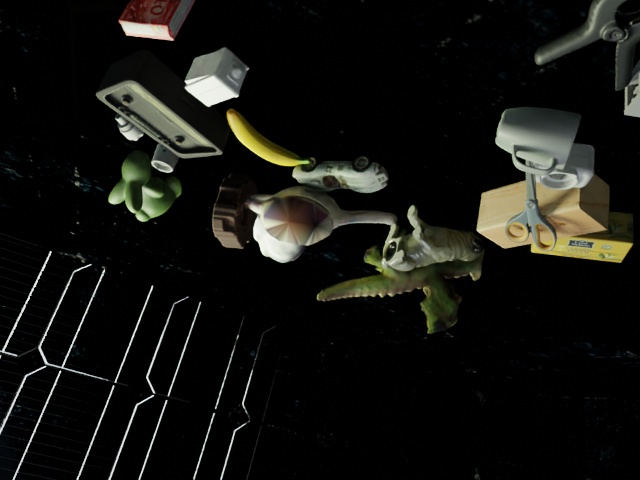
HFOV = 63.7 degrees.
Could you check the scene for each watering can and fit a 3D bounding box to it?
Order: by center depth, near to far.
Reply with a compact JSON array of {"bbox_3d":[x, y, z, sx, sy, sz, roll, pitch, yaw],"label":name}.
[{"bbox_3d":[0.003,-0.057,1.140,0.348,0.103,0.227,8,-164,4],"label":"watering can"}]

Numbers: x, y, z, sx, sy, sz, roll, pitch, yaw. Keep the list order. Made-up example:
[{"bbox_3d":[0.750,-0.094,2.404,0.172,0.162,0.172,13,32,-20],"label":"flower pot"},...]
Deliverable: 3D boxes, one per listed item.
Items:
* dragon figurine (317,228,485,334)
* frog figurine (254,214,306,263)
[{"bbox_3d":[0.221,0.113,1.217,0.246,0.414,0.119,46,156,31],"label":"dragon figurine"},{"bbox_3d":[-0.114,-0.020,1.360,0.158,0.125,0.135,36,118,-24],"label":"frog figurine"}]
